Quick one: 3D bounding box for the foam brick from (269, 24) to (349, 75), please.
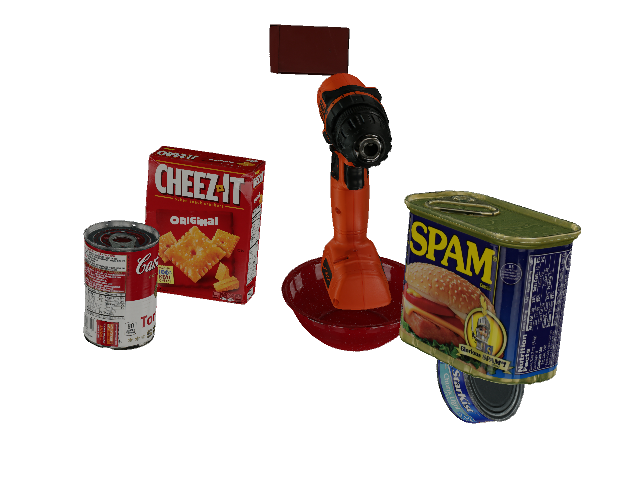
[{"bbox_3d":[-0.012,-0.202,1.131,0.078,0.051,0.053,0,12,-12],"label":"foam brick"}]

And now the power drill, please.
[{"bbox_3d":[0.031,-0.039,0.918,0.057,0.188,0.184,-2,22,-4],"label":"power drill"}]

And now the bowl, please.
[{"bbox_3d":[0.037,0.075,1.185,0.162,0.055,0.162,1,28,0],"label":"bowl"}]

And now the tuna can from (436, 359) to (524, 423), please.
[{"bbox_3d":[0.140,0.116,0.934,0.034,0.086,0.085,-16,-11,43],"label":"tuna can"}]

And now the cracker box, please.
[{"bbox_3d":[-0.176,-0.021,1.592,0.164,0.214,0.072,9,20,9],"label":"cracker box"}]

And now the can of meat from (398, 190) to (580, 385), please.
[{"bbox_3d":[0.089,0.024,0.591,0.057,0.084,0.102,-7,19,-34],"label":"can of meat"}]

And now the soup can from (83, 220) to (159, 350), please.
[{"bbox_3d":[-0.184,0.041,0.979,0.068,0.102,0.068,5,21,-2],"label":"soup can"}]
